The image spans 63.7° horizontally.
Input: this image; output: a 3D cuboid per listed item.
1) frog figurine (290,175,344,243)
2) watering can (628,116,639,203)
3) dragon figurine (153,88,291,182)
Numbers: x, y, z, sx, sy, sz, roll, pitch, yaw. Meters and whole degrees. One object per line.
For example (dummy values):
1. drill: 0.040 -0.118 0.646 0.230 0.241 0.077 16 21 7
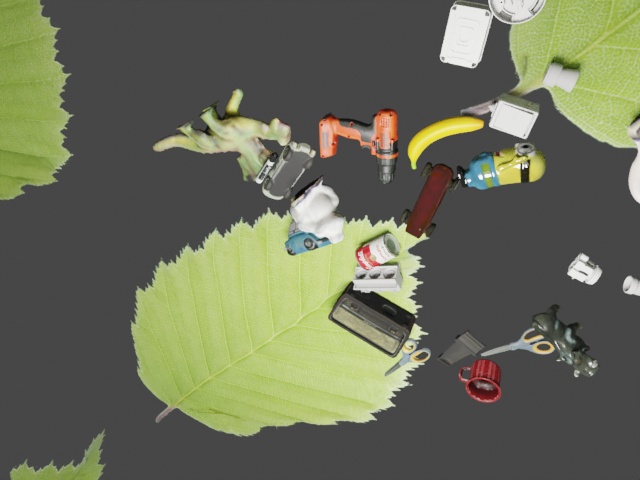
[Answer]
1. frog figurine: 0.004 -0.067 1.327 0.121 0.158 0.140 -21 23 51
2. watering can: 0.722 -0.183 0.921 0.343 0.223 0.106 -32 13 38
3. dragon figurine: -0.241 -0.244 1.359 0.406 0.239 0.125 -21 28 36
